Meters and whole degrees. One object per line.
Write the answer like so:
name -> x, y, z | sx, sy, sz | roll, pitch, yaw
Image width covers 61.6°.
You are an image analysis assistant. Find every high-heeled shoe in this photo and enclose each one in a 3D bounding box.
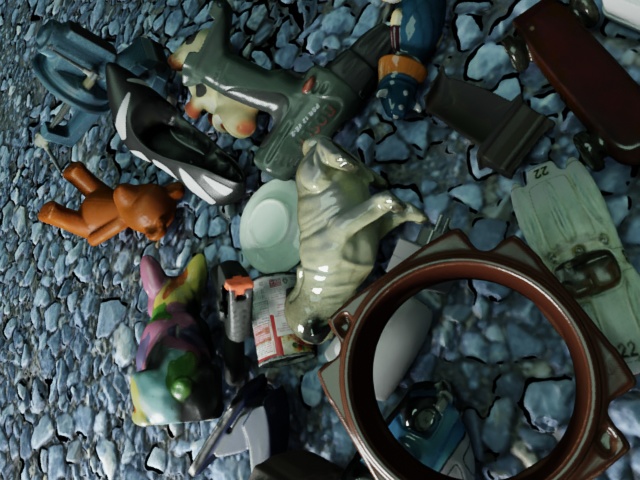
high-heeled shoe -> -0.199, -0.148, 0.734 | 0.086, 0.248, 0.145 | -47, 21, -30

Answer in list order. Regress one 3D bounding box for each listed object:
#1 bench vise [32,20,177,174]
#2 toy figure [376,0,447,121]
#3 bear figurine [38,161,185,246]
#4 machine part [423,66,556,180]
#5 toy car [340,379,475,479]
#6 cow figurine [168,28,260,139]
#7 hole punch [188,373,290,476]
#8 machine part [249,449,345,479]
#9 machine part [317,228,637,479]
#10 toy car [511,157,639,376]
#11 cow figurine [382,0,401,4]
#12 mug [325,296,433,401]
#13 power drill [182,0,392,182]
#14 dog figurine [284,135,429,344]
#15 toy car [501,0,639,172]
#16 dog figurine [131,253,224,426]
bench vise -> -0.348, -0.221, 0.827 | 0.240, 0.223, 0.129 | -41, 65, 22
toy figure -> 0.102, -0.208, 0.609 | 0.064, 0.058, 0.154 | 18, 90, 6
bear figurine -> -0.315, -0.055, 0.827 | 0.196, 0.131, 0.120 | -6, 55, 40
machine part -> 0.166, -0.127, 0.563 | 0.139, 0.039, 0.084 | 45, 112, 31
toy car -> 0.093, 0.218, 0.516 | 0.103, 0.109, 0.161 | 41, 93, 11
cow figurine -> -0.135, -0.224, 0.766 | 0.127, 0.085, 0.195 | -39, 60, 29
hole punch -> -0.072, 0.223, 0.608 | 0.092, 0.142, 0.115 | 29, 89, 12
machine part -> -0.040, 0.300, 0.543 | 0.056, 0.179, 0.179 | 18, 91, 38
machine part -> 0.116, 0.108, 0.426 | 0.201, 0.087, 0.201 | -36, 68, 9
toy car -> 0.234, 0.020, 0.475 | 0.073, 0.056, 0.202 | -27, 67, 28
cow figurine -> 0.124, -0.336, 0.597 | 0.167, 0.098, 0.068 | -31, 71, 26
mug -> 0.061, 0.096, 0.555 | 0.107, 0.109, 0.081 | -53, 48, -1
power drill -> -0.046, -0.205, 0.654 | 0.207, 0.086, 0.232 | 30, 100, -10
dog figurine -> -0.002, -0.001, 0.595 | 0.190, 0.121, 0.172 | -50, 53, 14
toy car -> 0.247, -0.149, 0.498 | 0.089, 0.053, 0.202 | -34, 56, 19
dog figurine -> -0.185, 0.118, 0.688 | 0.191, 0.108, 0.219 | 129, 136, -71
